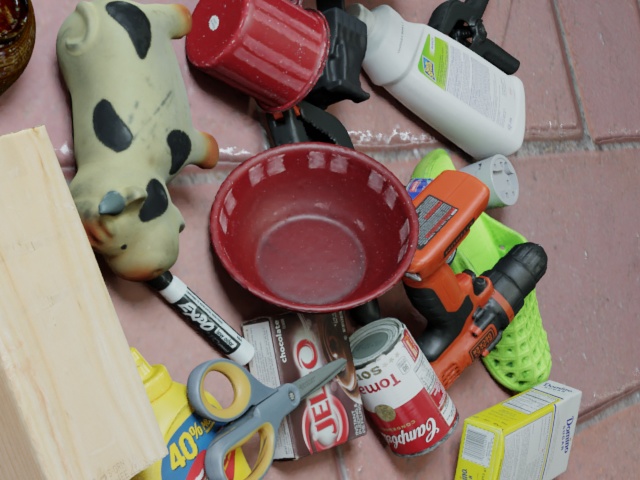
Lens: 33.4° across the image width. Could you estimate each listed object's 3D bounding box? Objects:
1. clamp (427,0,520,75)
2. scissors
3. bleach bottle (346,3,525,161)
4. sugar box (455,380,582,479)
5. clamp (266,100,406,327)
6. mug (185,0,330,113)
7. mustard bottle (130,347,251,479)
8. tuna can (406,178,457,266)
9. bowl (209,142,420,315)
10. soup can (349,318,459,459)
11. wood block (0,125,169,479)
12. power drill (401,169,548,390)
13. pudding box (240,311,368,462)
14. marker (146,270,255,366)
[{"bbox_3d":[0.165,-0.241,1.188,0.171,0.039,0.120,-13,86,-52],"label":"clamp"},{"bbox_3d":[-0.036,0.100,0.758,0.096,0.016,0.201,62,31,-13],"label":"scissors"},{"bbox_3d":[0.113,-0.172,1.081,0.250,0.068,0.102,28,55,-40],"label":"bleach bottle"},{"bbox_3d":[0.193,0.201,1.038,0.175,0.048,0.093,-10,112,-55],"label":"sugar box"},{"bbox_3d":[0.022,-0.049,0.943,0.210,0.036,0.164,57,39,-26],"label":"clamp"},{"bbox_3d":[-0.048,-0.170,0.849,0.081,0.093,0.117,22,91,-40],"label":"mug"},{"bbox_3d":[-0.088,0.157,0.717,0.096,0.058,0.191,-43,110,-51],"label":"mustard bottle"},{"bbox_3d":[0.103,-0.015,0.992,0.086,0.034,0.086,2,90,-66],"label":"tuna can"},{"bbox_3d":[-0.005,0.001,0.836,0.055,0.162,0.162,96,10,-54],"label":"bowl"},{"bbox_3d":[0.066,0.126,0.911,0.102,0.069,0.068,58,41,-19],"label":"soup can"},{"bbox_3d":[-0.179,0.051,0.615,0.090,0.091,0.206,-26,98,-52],"label":"wood block"},{"bbox_3d":[0.130,0.027,0.946,0.184,0.057,0.187,-46,138,-19],"label":"power drill"},{"bbox_3d":[-0.012,0.111,0.843,0.089,0.039,0.113,-7,83,-51],"label":"pudding box"},{"bbox_3d":[-0.092,0.051,0.781,0.121,0.020,0.020,47,45,-30],"label":"marker"}]
